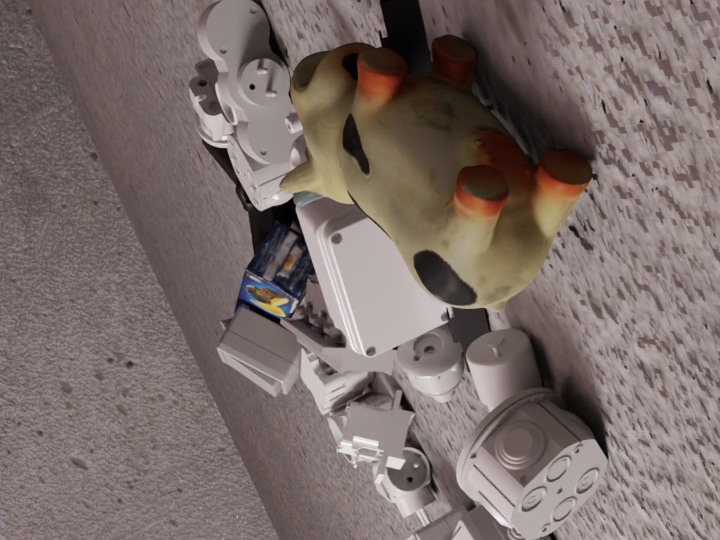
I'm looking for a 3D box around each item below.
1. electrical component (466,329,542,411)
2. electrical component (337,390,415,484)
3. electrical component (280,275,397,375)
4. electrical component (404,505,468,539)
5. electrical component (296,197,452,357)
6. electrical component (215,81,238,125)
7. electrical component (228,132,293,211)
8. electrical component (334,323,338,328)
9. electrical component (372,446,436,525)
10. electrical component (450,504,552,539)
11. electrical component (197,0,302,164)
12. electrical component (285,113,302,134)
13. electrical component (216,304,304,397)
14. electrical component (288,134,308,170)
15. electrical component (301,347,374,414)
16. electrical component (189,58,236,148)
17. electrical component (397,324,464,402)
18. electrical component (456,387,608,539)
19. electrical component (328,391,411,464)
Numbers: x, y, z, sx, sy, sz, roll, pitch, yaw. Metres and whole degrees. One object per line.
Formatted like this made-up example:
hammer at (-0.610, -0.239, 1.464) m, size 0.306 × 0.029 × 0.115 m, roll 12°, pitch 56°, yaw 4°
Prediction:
electrical component at (0.093, 0.073, 0.663) m, size 0.040 × 0.040 × 0.078 m, roll 35°, pitch 149°, yaw 62°
electrical component at (0.014, 0.151, 0.997) m, size 0.042 × 0.064 × 0.081 m, roll 105°, pitch 179°, yaw -67°
electrical component at (-0.012, 0.044, 0.918) m, size 0.121 × 0.079 × 0.063 m, roll -156°, pitch 71°, yaw -68°
electrical component at (0.081, 0.255, 0.968) m, size 0.061 × 0.061 × 0.096 m, roll 60°, pitch 165°, yaw 15°
electrical component at (0.011, -0.006, 0.738) m, size 0.057 × 0.078 × 0.113 m, roll 48°, pitch 159°, yaw 55°
electrical component at (-0.095, -0.151, 0.923) m, size 0.040 × 0.046 × 0.040 m, roll 57°, pitch 164°, yaw 26°
electrical component at (-0.081, -0.096, 0.957) m, size 0.080 × 0.051 × 0.080 m, roll 57°, pitch 164°, yaw 26°
electrical component at (0.000, 0.000, 0.820) m, size 0.096 × 0.061 × 0.062 m, roll 66°, pitch 165°, yaw -9°
electrical component at (0.049, 0.215, 1.048) m, size 0.079 × 0.043 × 0.077 m, roll 61°, pitch 165°, yaw 12°
electrical component at (0.106, 0.209, 0.808) m, size 0.061 × 0.061 × 0.096 m, roll 58°, pitch 164°, yaw 23°
electrical component at (-0.082, -0.151, 0.864) m, size 0.074 × 0.052 × 0.138 m, roll 25°, pitch 138°, yaw 68°
electrical component at (-0.020, -0.107, 0.707) m, size 0.035 × 0.061 × 0.035 m, roll 57°, pitch 164°, yaw 26°
electrical component at (-0.106, 0.083, 1.110) m, size 0.096 × 0.061 × 0.061 m, roll 27°, pitch 163°, yaw 7°
electrical component at (-0.035, -0.081, 0.839) m, size 0.043 × 0.043 × 0.062 m, roll 62°, pitch 166°, yaw 9°
electrical component at (-0.023, 0.100, 1.077) m, size 0.050 × 0.056 × 0.089 m, roll 59°, pitch 165°, yaw 19°
electrical component at (-0.129, -0.153, 1.016) m, size 0.078 × 0.058 × 0.057 m, roll 58°, pitch 161°, yaw 23°
electrical component at (0.056, 0.073, 0.788) m, size 0.048 × 0.048 × 0.062 m, roll 51°, pitch 167°, yaw 42°
electrical component at (0.101, 0.113, 0.630) m, size 0.051 × 0.080 × 0.080 m, roll 43°, pitch 155°, yaw 41°
electrical component at (0.005, 0.158, 1.081) m, size 0.050 × 0.056 × 0.089 m, roll 65°, pitch 165°, yaw -3°
